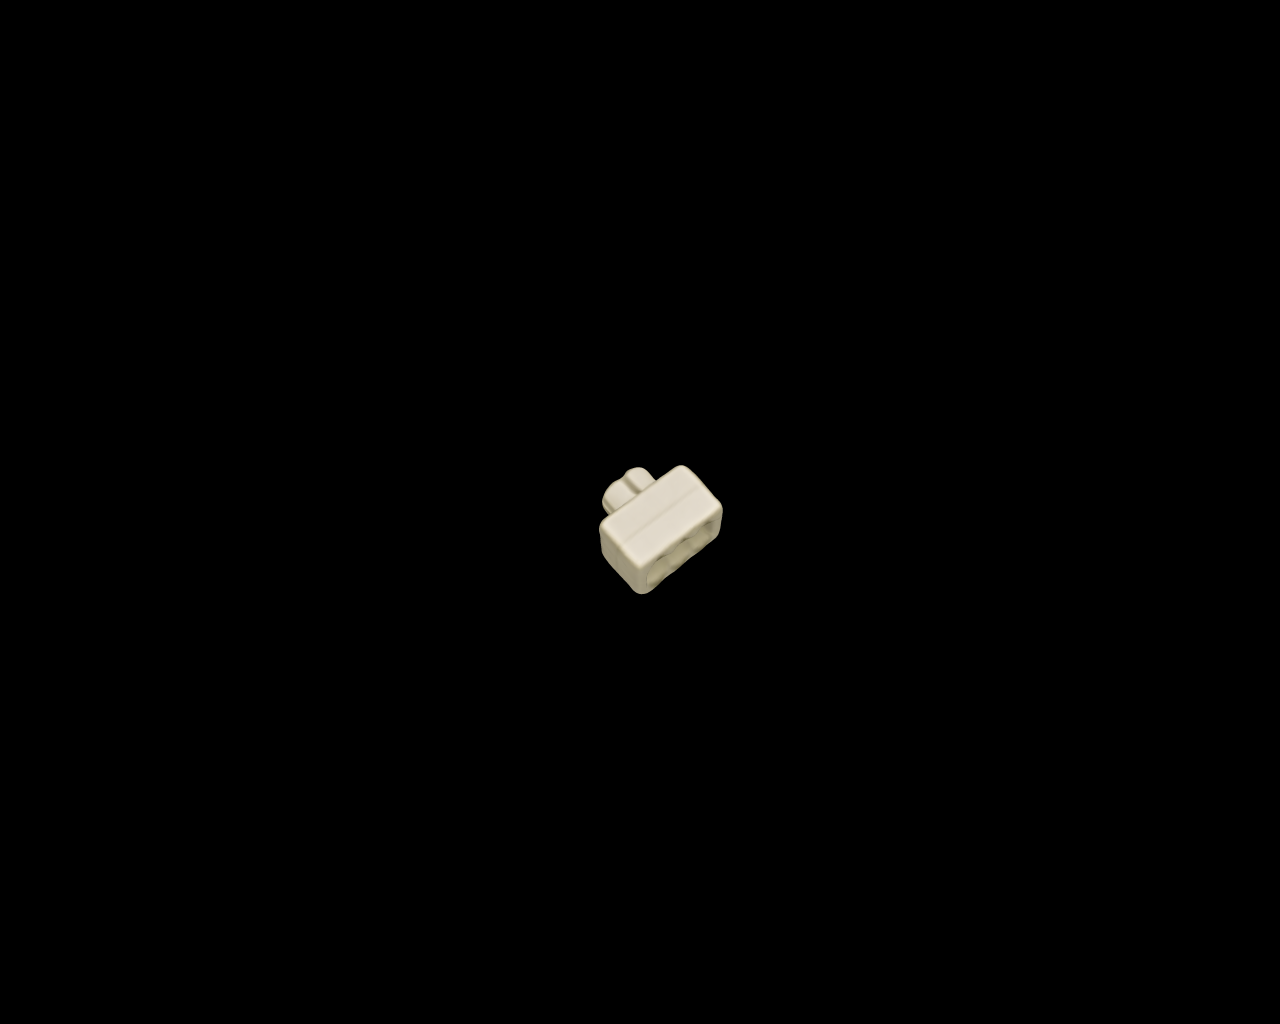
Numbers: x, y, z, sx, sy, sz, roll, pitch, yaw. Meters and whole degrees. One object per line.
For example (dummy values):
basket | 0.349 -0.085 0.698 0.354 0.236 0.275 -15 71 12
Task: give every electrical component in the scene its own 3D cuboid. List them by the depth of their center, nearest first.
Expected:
electrical component | 0.001 -0.003 0.650 0.066 0.077 0.047 -37 -19 -15
